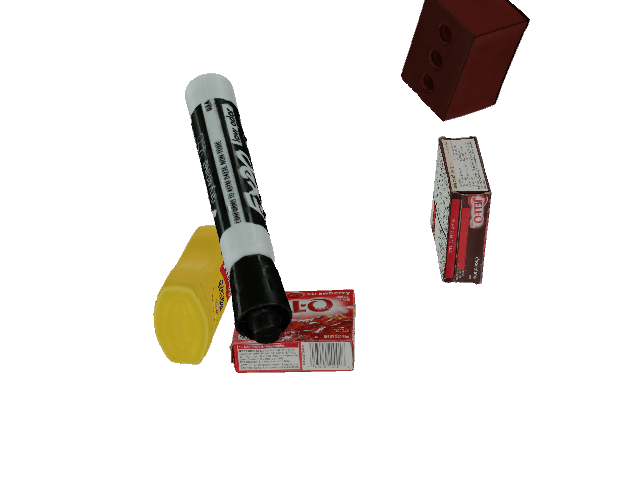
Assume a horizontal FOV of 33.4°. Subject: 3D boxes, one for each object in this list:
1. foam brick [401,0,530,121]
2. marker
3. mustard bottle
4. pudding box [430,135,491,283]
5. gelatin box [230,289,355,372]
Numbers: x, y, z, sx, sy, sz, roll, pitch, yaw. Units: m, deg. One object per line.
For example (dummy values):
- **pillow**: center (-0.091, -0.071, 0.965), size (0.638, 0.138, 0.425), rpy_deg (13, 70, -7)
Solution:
- **foam brick**: center (0.097, -0.130, 0.729), size (0.051, 0.053, 0.078), rpy_deg (-23, -32, -29)
- **marker**: center (-0.030, -0.014, 0.374), size (0.020, 0.121, 0.020), rpy_deg (-10, -41, -9)
- **mustard bottle**: center (-0.120, 0.039, 1.124), size (0.058, 0.096, 0.191), rpy_deg (3, 30, 10)
- **pudding box**: center (0.122, -0.029, 0.932), size (0.039, 0.090, 0.113), rpy_deg (1, 30, -2)
- **gelatin box**: center (-0.019, 0.066, 0.793), size (0.089, 0.030, 0.073), rpy_deg (-1, 27, 4)
